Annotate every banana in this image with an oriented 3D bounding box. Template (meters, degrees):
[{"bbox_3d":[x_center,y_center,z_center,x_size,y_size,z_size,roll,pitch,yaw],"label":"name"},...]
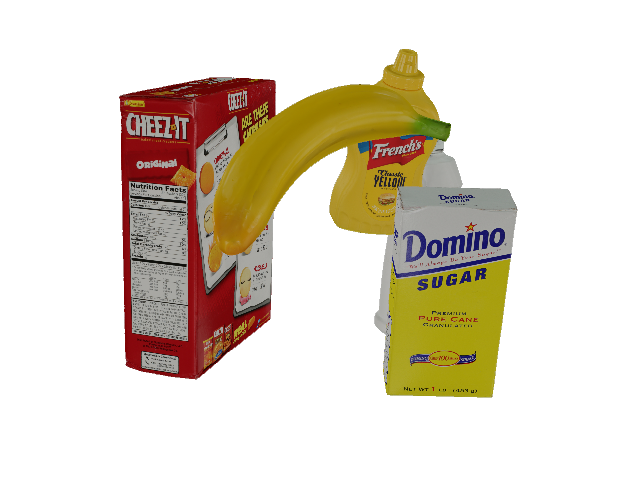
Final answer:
[{"bbox_3d":[-0.004,-0.054,0.637,0.070,0.037,0.197,32,46,31],"label":"banana"}]

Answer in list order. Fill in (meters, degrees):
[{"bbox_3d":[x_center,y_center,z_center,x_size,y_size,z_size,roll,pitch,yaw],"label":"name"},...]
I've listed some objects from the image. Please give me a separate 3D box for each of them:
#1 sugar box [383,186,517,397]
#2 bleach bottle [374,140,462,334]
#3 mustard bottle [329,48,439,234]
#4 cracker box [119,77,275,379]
[{"bbox_3d":[0.103,0.044,0.874,0.093,0.176,0.048,1,28,-2],"label":"sugar box"},{"bbox_3d":[0.125,-0.008,1.342,0.102,0.251,0.068,-3,16,-17],"label":"bleach bottle"},{"bbox_3d":[0.071,-0.101,1.088,0.096,0.192,0.058,4,27,-14],"label":"mustard bottle"},{"bbox_3d":[-0.096,-0.017,0.856,0.072,0.214,0.164,5,14,17],"label":"cracker box"}]
